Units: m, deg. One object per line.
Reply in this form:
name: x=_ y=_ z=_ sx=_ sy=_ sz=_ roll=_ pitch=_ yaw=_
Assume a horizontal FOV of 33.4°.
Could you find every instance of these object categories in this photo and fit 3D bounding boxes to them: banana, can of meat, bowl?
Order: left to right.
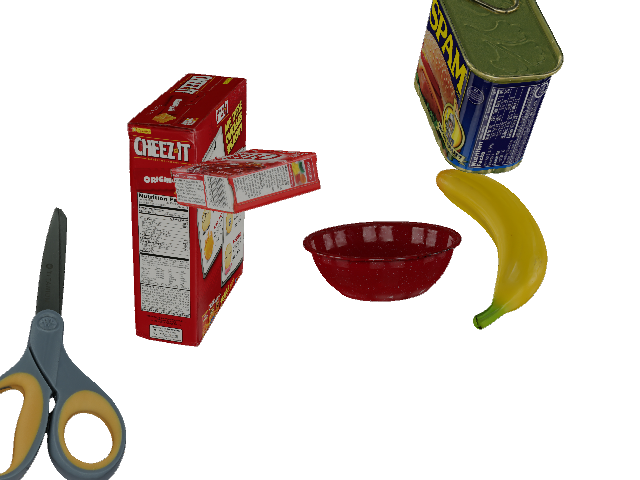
bowl: x=0.064 y=0.023 z=1.086 sx=0.162 sy=0.055 sz=0.162 roll=-3 pitch=13 yaw=0
can of meat: x=0.096 y=-0.102 z=0.639 sx=0.057 sy=0.102 sz=0.084 roll=-6 pitch=-38 yaw=-12
banana: x=0.140 y=-0.007 z=0.857 sx=0.069 sy=0.037 sz=0.198 roll=-6 pitch=36 yaw=0

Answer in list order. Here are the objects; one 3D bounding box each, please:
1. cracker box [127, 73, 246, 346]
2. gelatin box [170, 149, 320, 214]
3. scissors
cracker box: x=-0.124 y=-0.033 z=1.012 sx=0.072 sy=0.214 sz=0.164 roll=7 pitch=25 yaw=10
gelatin box: x=-0.055 y=-0.044 z=0.762 sx=0.073 sy=0.030 sz=0.089 roll=-17 pitch=15 yaw=-31
scissors: x=-0.144 y=0.064 z=0.628 sx=0.096 sy=0.201 sz=0.016 roll=18 pitch=-44 yaw=-4
